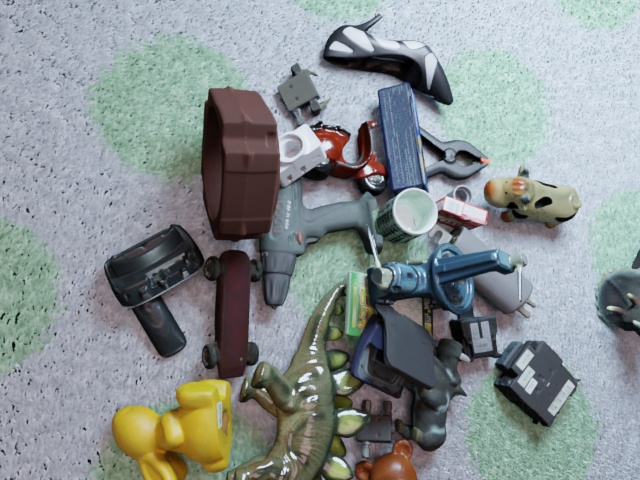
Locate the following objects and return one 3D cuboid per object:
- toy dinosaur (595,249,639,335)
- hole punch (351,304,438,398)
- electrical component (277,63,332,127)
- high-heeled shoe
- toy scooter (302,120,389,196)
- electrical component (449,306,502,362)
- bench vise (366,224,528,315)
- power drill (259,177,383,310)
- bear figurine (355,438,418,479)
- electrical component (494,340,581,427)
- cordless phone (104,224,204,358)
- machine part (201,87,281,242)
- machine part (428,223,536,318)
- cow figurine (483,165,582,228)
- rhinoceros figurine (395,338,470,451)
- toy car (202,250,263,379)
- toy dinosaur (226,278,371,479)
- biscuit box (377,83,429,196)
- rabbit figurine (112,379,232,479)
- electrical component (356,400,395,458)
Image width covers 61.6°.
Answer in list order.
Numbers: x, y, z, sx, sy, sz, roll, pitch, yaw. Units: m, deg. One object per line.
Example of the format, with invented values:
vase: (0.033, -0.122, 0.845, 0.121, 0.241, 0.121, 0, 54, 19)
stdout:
toy dinosaur: (0.684, 0.060, 1.055, 0.192, 0.131, 0.405, 43, 67, -4)
hole punch: (0.117, 0.183, 0.862, 0.142, 0.092, 0.116, 31, 44, -22)
electrical component: (-0.029, -0.264, 0.972, 0.078, 0.045, 0.102, -33, 86, 11)
high-heeled shoe: (0.127, -0.312, 1.002, 0.145, 0.086, 0.249, -44, 90, -11)
toy scooter: (0.043, -0.162, 0.953, 0.184, 0.075, 0.135, 15, 77, -14)
electrical component: (0.277, 0.156, 0.967, 0.075, 0.048, 0.119, -1, 82, -15)
bench vise: (0.199, 0.052, 0.851, 0.223, 0.241, 0.129, 26, 58, -40)
power drill: (-0.002, -0.003, 0.917, 0.207, 0.086, 0.232, -4, 78, -7)
bear figurine: (0.144, 0.430, 0.843, 0.120, 0.132, 0.195, -27, 94, 1)
electrical component: (0.386, 0.248, 0.971, 0.134, 0.058, 0.115, 47, 71, -2)
cordless phone: (-0.237, 0.081, 0.848, 0.146, 0.089, 0.184, -30, 99, -17)
machine part: (-0.125, -0.115, 0.821, 0.087, 0.202, 0.200, -1, 124, -19)
machine part: (0.297, 0.054, 0.975, 0.243, 0.079, 0.079, 39, 73, -3)
cow figurine: (0.394, -0.076, 0.997, 0.195, 0.127, 0.085, 8, 75, -15)
rhinoceros figurine: (0.197, 0.260, 0.908, 0.112, 0.073, 0.190, 19, 80, -20)
toy car: (-0.142, 0.116, 0.856, 0.089, 0.053, 0.202, 3, 88, -38)
toy dinosaur: (-0.026, 0.259, 0.849, 0.198, 0.105, 0.471, 18, 71, -18)
biscuit box: (0.151, -0.180, 0.972, 0.063, 0.059, 0.202, -10, 75, 18)
rabbit figurine: (-0.221, 0.288, 0.801, 0.173, 0.122, 0.162, -2, 90, 0)
electrical component: (0.092, 0.311, 0.886, 0.063, 0.021, 0.094, -3, 56, 16)
